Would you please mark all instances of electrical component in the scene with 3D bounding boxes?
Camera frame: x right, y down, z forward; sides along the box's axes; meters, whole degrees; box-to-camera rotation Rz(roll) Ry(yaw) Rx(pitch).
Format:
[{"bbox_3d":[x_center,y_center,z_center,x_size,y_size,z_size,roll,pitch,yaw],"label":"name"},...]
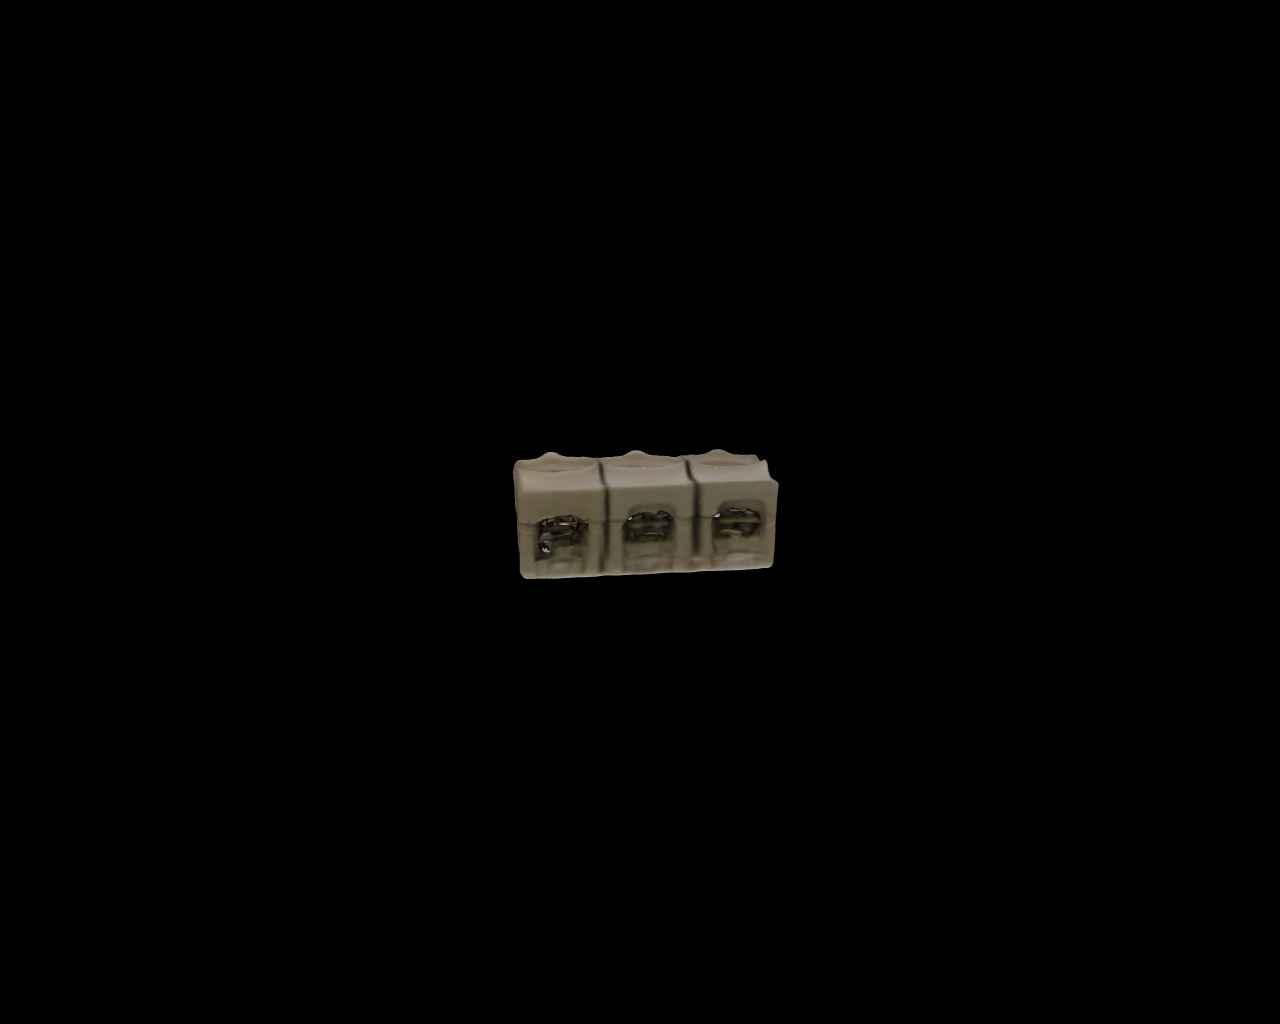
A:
[{"bbox_3d":[0.001,-0.003,0.650,0.150,0.061,0.089,-1,12,-7],"label":"electrical component"}]
